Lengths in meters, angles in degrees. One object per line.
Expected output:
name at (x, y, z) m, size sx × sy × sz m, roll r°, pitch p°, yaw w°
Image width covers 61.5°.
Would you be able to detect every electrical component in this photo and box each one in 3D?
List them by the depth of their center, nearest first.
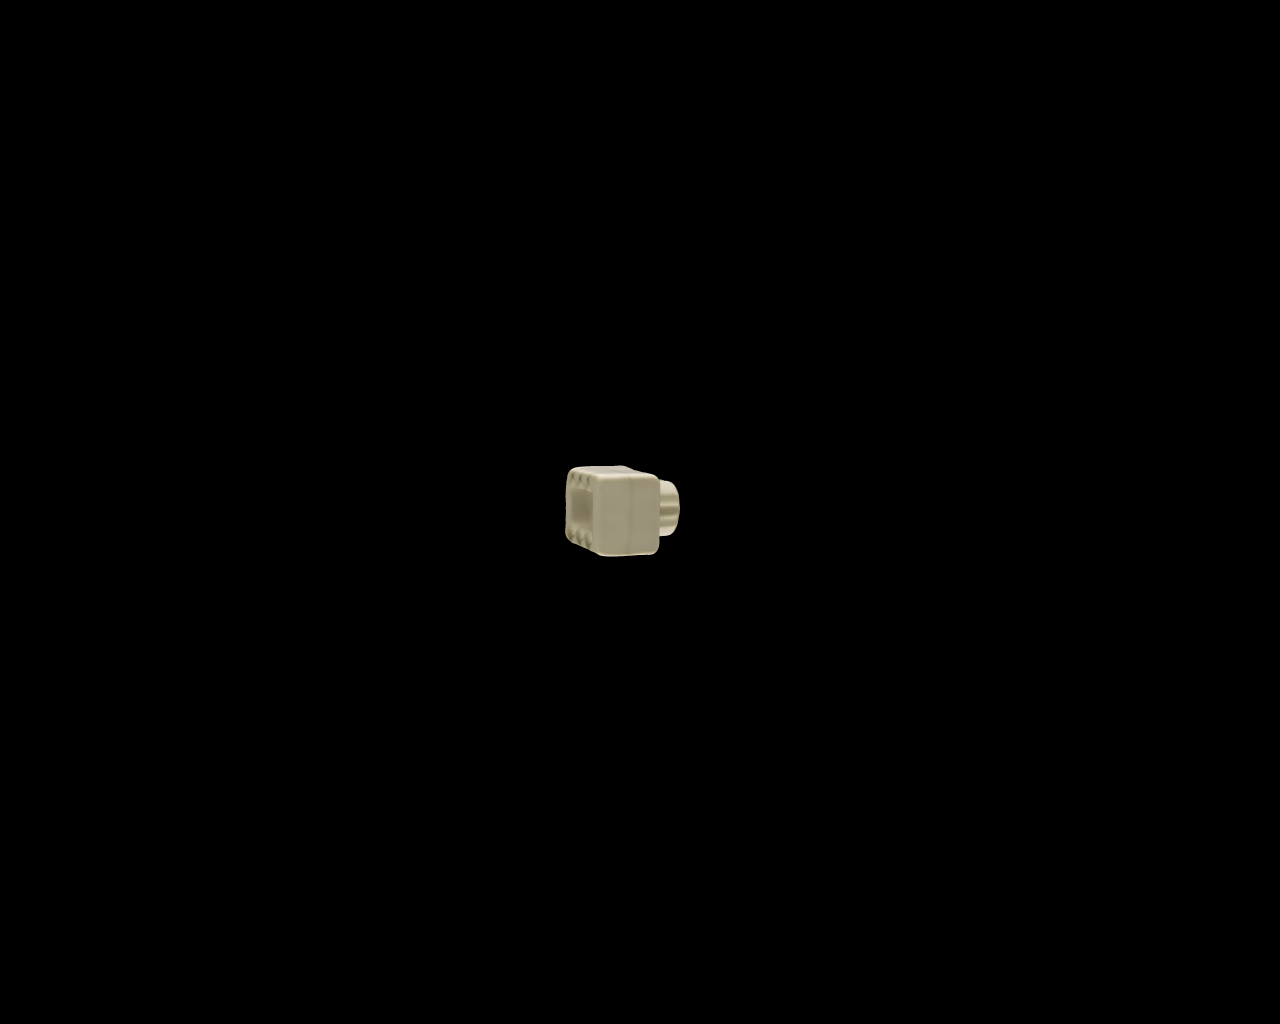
electrical component at (0.001, -0.003, 0.650) m, size 0.077 × 0.047 × 0.066 m, roll -3°, pitch 8°, yaw -19°
